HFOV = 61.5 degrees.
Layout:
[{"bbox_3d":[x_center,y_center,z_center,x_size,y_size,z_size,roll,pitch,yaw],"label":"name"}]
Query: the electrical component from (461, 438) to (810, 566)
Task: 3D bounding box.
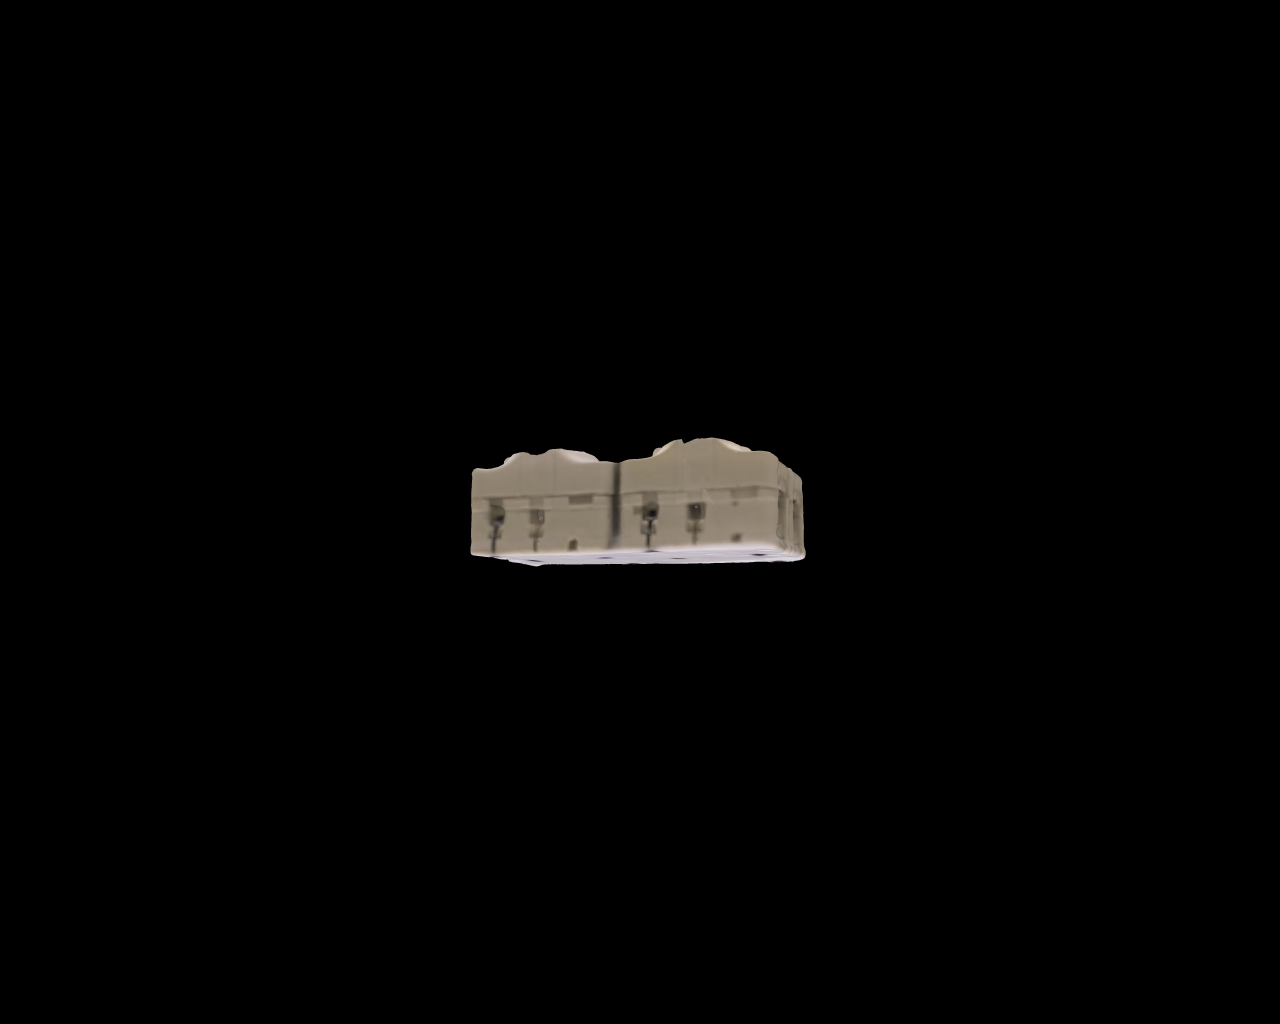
[{"bbox_3d":[0.001,-0.003,0.650,0.186,0.060,0.105,-2,-7,18],"label":"electrical component"}]
